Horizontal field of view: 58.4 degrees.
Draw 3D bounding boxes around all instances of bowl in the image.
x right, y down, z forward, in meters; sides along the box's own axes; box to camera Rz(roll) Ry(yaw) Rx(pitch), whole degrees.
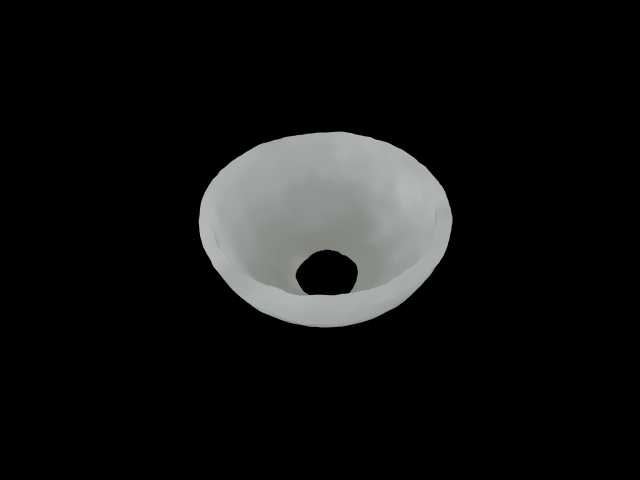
[{"bbox_3d":[0.004,0.001,0.400,0.167,0.075,0.167,0,47,0],"label":"bowl"}]
